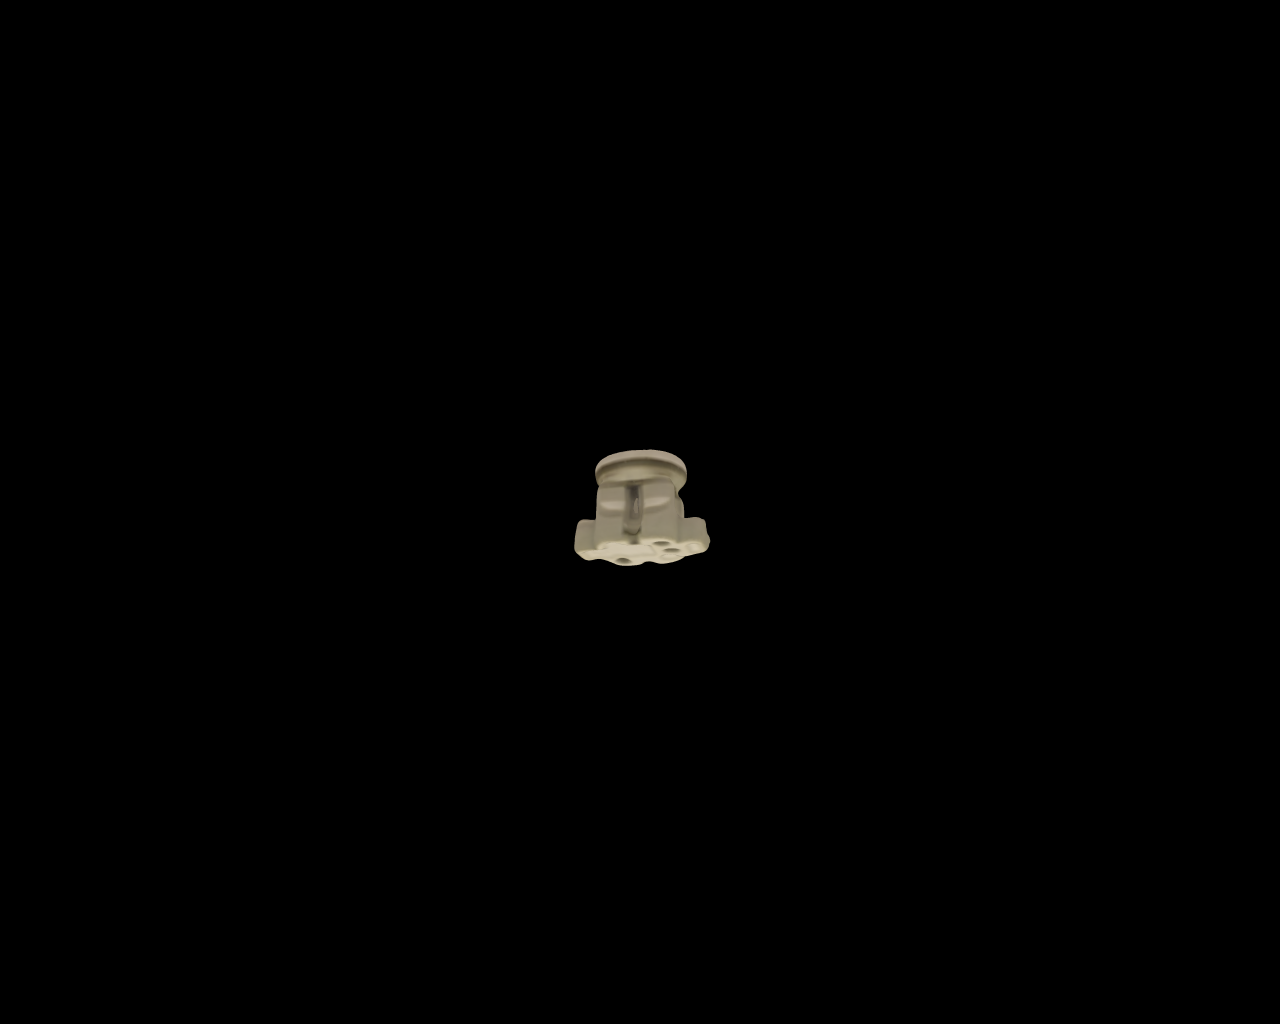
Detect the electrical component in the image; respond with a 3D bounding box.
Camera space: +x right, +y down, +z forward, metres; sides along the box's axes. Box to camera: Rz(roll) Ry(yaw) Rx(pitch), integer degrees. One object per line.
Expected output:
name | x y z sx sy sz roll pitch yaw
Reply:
electrical component | 0.001 -0.003 0.650 0.078 0.057 0.058 -4 -19 12
